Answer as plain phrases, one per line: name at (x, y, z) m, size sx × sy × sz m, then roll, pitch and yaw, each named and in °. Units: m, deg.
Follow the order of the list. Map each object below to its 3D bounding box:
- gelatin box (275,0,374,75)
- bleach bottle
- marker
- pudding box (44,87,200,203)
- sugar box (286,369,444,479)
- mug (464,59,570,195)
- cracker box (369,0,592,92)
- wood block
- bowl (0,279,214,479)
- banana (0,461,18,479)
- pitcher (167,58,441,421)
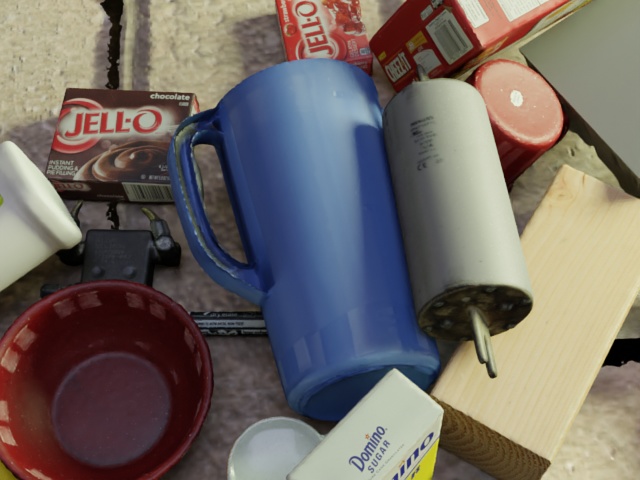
gelatin box at (0.003, -0.178, 0.922) m, size 0.073 × 0.030 × 0.089 m, roll -9°, pitch 62°, yaw -3°
bleach bottle at (-0.300, 0.038, 0.779) m, size 0.251 × 0.068 × 0.103 m, roll -39°, pitch 44°, yaw -4°
marker at (-0.079, 0.063, 0.805) m, size 0.121 × 0.020 × 0.020 m, roll 0°, pitch 62°, yaw 2°
pudding box at (-0.159, -0.077, 0.868) m, size 0.113 × 0.039 × 0.090 m, roll 4°, pitch 63°, yaw 4°
sugar box at (0.029, 0.156, 0.664) m, size 0.048 × 0.176 × 0.093 m, roll 40°, pitch 70°, yaw 20°
mug at (0.143, -0.085, 0.829) m, size 0.117 × 0.082 × 0.093 m, roll 2°, pitch 61°, yaw -27°
cracker box at (0.161, -0.201, 0.845) m, size 0.213 × 0.164 × 0.072 m, roll -31°, pitch 91°, yaw -16°
wood block at (0.161, 0.062, 0.760) m, size 0.091 × 0.090 × 0.206 m, roll 27°, pitch 66°, yaw 15°
bowl at (-0.153, 0.112, 0.760) m, size 0.162 × 0.055 × 0.162 m, roll -1°, pitch 63°, yaw 1°
banana at (-0.214, 0.215, 0.722) m, size 0.070 × 0.037 × 0.198 m, roll -24°, pitch 61°, yaw 13°
pitcher at (-0.005, 0.001, 0.765) m, size 0.149 × 0.144 × 0.243 m, roll -23°, pitch 60°, yaw 16°
